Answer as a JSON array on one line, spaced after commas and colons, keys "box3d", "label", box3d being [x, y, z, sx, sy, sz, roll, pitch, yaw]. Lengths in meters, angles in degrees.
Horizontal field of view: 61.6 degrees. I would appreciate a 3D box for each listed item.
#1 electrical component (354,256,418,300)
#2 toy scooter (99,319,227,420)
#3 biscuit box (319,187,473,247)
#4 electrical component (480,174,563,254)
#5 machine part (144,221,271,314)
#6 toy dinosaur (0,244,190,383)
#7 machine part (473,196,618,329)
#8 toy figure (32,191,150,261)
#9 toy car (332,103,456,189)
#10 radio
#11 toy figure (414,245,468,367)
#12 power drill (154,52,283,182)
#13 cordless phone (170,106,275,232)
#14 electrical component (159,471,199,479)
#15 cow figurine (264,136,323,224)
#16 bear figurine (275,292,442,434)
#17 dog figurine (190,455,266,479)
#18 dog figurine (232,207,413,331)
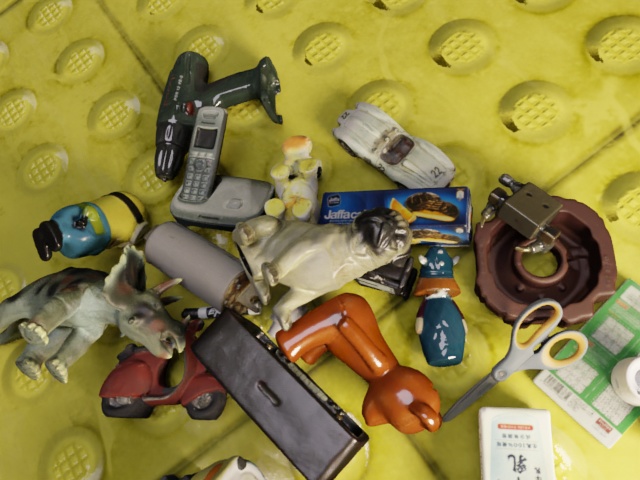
[{"box3d": [0.068, 0.037, 0.724, 0.119, 0.074, 0.047, 18, 76, 23], "label": "electrical component"}, {"box3d": [-0.213, 0.178, 0.743, 0.184, 0.075, 0.135, -3, 71, 10], "label": "toy scooter"}, {"box3d": [0.101, -0.030, 0.731, 0.203, 0.059, 0.063, -1, 64, 21], "label": "biscuit box"}, {"box3d": [0.248, -0.030, 0.660, 0.102, 0.045, 0.078, 37, 52, 20], "label": "electrical component"}, {"box3d": [-0.170, 0.039, 0.770, 0.243, 0.079, 0.079, 28, 80, 27], "label": "machine part"}, {"box3d": [-0.365, 0.097, 0.781, 0.405, 0.131, 0.192, -1, 35, 37], "label": "toy dinosaur"}, {"box3d": [0.279, 0.029, 0.682, 0.179, 0.056, 0.179, -4, 69, 12], "label": "machine part"}, {"box3d": [-0.329, -0.023, 0.791, 0.082, 0.180, 0.089, 0, 99, 28], "label": "toy figure"}, {"box3d": [0.104, -0.131, 0.781, 0.202, 0.056, 0.073, 40, 84, 22], "label": "toy car"}, {"box3d": [-0.046, 0.191, 0.665, 0.230, 0.131, 0.073, 42, 85, 23], "label": "radio"}, {"box3d": [0.152, 0.083, 0.693, 0.058, 0.064, 0.154, -27, 54, 45], "label": "toy figure"}, {"box3d": [-0.166, -0.208, 0.872, 0.207, 0.086, 0.232, -10, 66, 19], "label": "power drill"}, {"box3d": [-0.133, -0.103, 0.791, 0.147, 0.088, 0.184, 8, 88, 17], "label": "cordless phone"}, {"box3d": [-0.169, 0.364, 0.675, 0.134, 0.058, 0.115, 39, 82, 23], "label": "electrical component"}, {"box3d": [-0.029, -0.071, 0.783, 0.068, 0.098, 0.167, -4, 53, 12], "label": "cow figurine"}, {"box3d": [0.055, 0.167, 0.660, 0.132, 0.120, 0.196, -34, 72, 5], "label": "bear figurine"}, {"box3d": [-0.167, 0.351, 0.593, 0.219, 0.191, 0.108, -31, 105, 26], "label": "dog figurine"}, {"box3d": [0.000, 0.002, 0.677, 0.190, 0.121, 0.172, -27, 51, -18], "label": "dog figurine"}]
